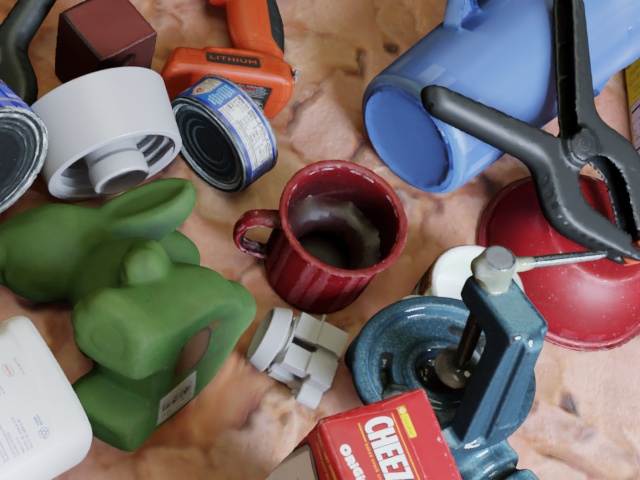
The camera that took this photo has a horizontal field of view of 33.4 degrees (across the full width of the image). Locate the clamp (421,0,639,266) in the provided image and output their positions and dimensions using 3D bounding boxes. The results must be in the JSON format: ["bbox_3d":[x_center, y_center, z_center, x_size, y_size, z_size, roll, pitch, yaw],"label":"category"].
[{"bbox_3d":[0.175,-0.066,0.787,0.164,0.036,0.210,-30,94,-23],"label":"clamp"}]

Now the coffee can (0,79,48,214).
[{"bbox_3d":[-0.261,-0.087,0.697,0.102,0.103,0.140,-35,67,-29],"label":"coffee can"}]

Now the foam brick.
[{"bbox_3d":[-0.162,-0.140,0.800,0.052,0.078,0.051,-35,78,-28],"label":"foam brick"}]

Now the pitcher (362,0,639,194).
[{"bbox_3d":[0.147,-0.152,0.867,0.242,0.145,0.149,-38,82,-27],"label":"pitcher"}]

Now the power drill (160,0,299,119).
[{"bbox_3d":[-0.090,-0.194,0.863,0.184,0.057,0.187,6,61,-14],"label":"power drill"}]

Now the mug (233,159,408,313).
[{"bbox_3d":[-0.005,0.001,0.769,0.117,0.082,0.093,4,62,-15],"label":"mug"}]

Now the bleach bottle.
[{"bbox_3d":[-0.259,0.135,0.595,0.250,0.068,0.102,-24,71,-36],"label":"bleach bottle"}]

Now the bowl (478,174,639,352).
[{"bbox_3d":[0.211,0.004,0.850,0.162,0.055,0.162,8,60,-14],"label":"bowl"}]

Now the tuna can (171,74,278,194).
[{"bbox_3d":[-0.073,-0.077,0.788,0.086,0.086,0.033,44,61,9],"label":"tuna can"}]

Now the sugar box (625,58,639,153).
[{"bbox_3d":[0.325,-0.097,0.945,0.093,0.048,0.176,9,59,-13],"label":"sugar box"}]

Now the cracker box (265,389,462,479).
[{"bbox_3d":[0.025,0.198,0.593,0.072,0.214,0.164,-13,67,-25],"label":"cracker box"}]

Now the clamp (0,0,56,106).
[{"bbox_3d":[-0.255,-0.134,0.782,0.120,0.039,0.171,3,72,11],"label":"clamp"}]
